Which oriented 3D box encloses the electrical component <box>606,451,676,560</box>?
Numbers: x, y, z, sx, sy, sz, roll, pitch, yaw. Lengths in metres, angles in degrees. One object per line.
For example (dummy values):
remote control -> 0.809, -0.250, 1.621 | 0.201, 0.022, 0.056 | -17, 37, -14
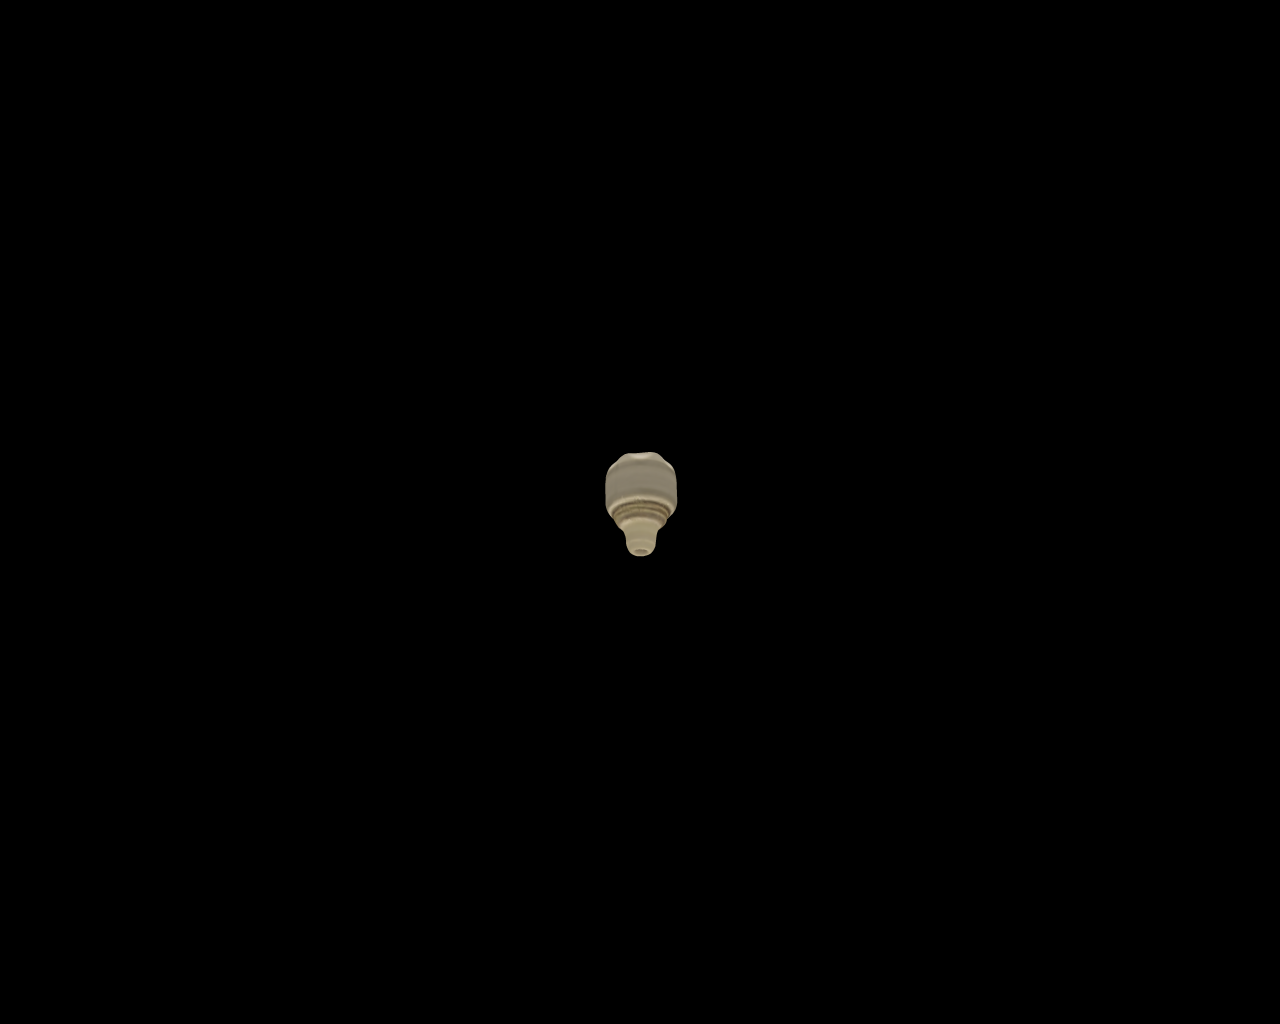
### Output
electrical component -> 0.001, -0.003, 0.650 | 0.043, 0.062, 0.043 | 0, -27, 0
